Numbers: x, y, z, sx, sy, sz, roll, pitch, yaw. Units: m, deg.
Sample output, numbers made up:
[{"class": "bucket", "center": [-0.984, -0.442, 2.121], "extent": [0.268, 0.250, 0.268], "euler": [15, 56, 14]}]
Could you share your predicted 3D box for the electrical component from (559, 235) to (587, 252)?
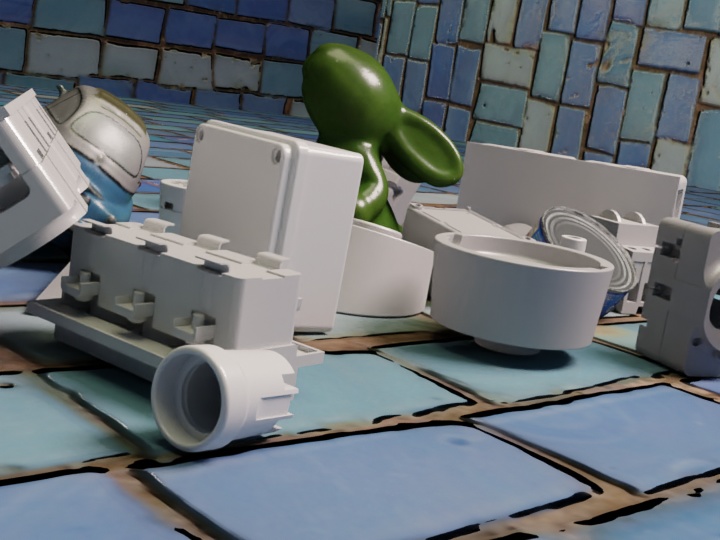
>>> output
[{"class": "electrical component", "center": [0.141, 0.008, 0.737], "extent": [0.048, 0.062, 0.048], "euler": [9, 10, -2]}]

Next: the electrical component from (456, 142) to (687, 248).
[{"class": "electrical component", "center": [0.183, -0.047, 0.954], "extent": [0.186, 0.105, 0.060], "euler": [13, 11, 22]}]

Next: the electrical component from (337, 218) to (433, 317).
[{"class": "electrical component", "center": [0.000, 0.000, 0.730], "extent": [0.099, 0.064, 0.099], "euler": [17, -1, 0]}]

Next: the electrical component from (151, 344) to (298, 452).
[{"class": "electrical component", "center": [-0.052, 0.049, 0.420], "extent": [0.040, 0.040, 0.046], "euler": [15, 7, 34]}]

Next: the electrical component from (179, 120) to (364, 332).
[{"class": "electrical component", "center": [-0.057, -0.027, 0.640], "extent": [0.056, 0.108, 0.109], "euler": [4, 11, -37]}]

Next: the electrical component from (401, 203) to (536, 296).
[{"class": "electrical component", "center": [0.077, -0.004, 0.776], "extent": [0.062, 0.061, 0.096], "euler": [1, 20, -36]}]

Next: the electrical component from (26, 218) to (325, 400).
[{"class": "electrical component", "center": [-0.086, 0.016, 0.503], "extent": [0.121, 0.063, 0.079], "euler": [16, 13, 38]}]

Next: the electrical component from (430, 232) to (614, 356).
[{"class": "electrical component", "center": [0.094, 0.017, 0.650], "extent": [0.108, 0.060, 0.108], "euler": [8, 10, -1]}]

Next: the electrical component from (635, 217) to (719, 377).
[{"class": "electrical component", "center": [0.215, 0.018, 0.666], "extent": [0.050, 0.089, 0.056], "euler": [4, 11, -25]}]

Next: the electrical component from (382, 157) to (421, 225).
[{"class": "electrical component", "center": [0.012, -0.069, 0.943], "extent": [0.054, 0.095, 0.059], "euler": [26, -17, 22]}]

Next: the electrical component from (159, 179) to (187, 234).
[{"class": "electrical component", "center": [-0.130, -0.043, 0.839], "extent": [0.055, 0.047, 0.055], "euler": [8, 10, -1]}]

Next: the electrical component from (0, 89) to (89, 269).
[{"class": "electrical component", "center": [-0.200, -0.035, 0.547], "extent": [0.105, 0.060, 0.186], "euler": [-33, 17, -5]}]

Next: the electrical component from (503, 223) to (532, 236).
[{"class": "electrical component", "center": [0.120, -0.014, 0.893], "extent": [0.079, 0.044, 0.077], "euler": [8, 10, -3]}]
